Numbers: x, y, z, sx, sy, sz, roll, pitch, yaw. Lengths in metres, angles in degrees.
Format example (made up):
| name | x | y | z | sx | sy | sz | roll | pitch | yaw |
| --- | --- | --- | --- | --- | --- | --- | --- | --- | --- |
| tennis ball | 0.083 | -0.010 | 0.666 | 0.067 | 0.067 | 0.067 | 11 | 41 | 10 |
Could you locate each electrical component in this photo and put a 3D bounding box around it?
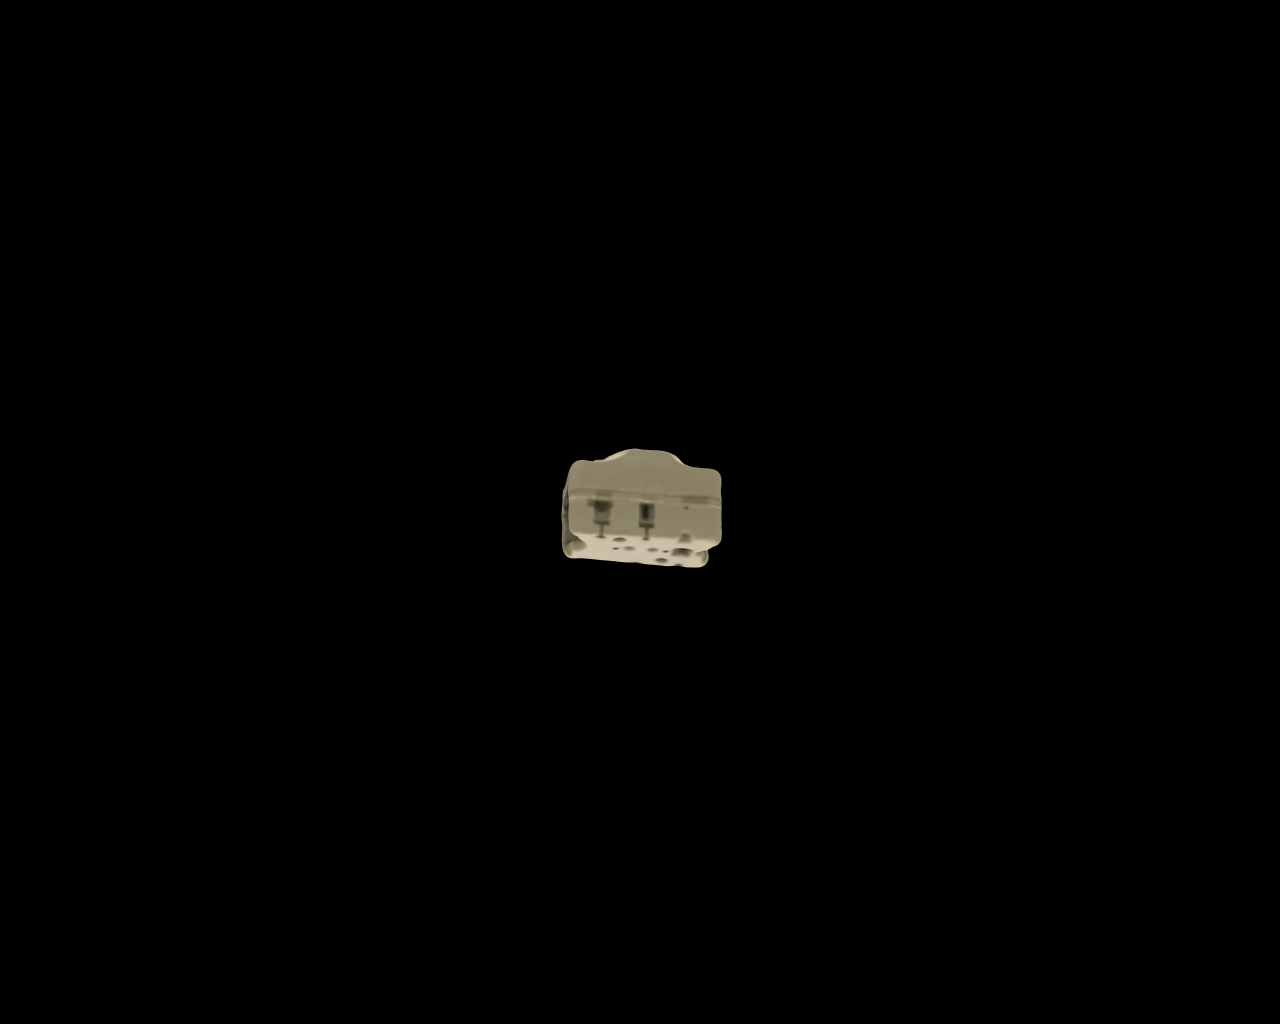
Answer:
| name | x | y | z | sx | sy | sz | roll | pitch | yaw |
| --- | --- | --- | --- | --- | --- | --- | --- | --- | --- |
| electrical component | 0.001 | -0.003 | 0.650 | 0.089 | 0.056 | 0.050 | 4 | -24 | -9 |
